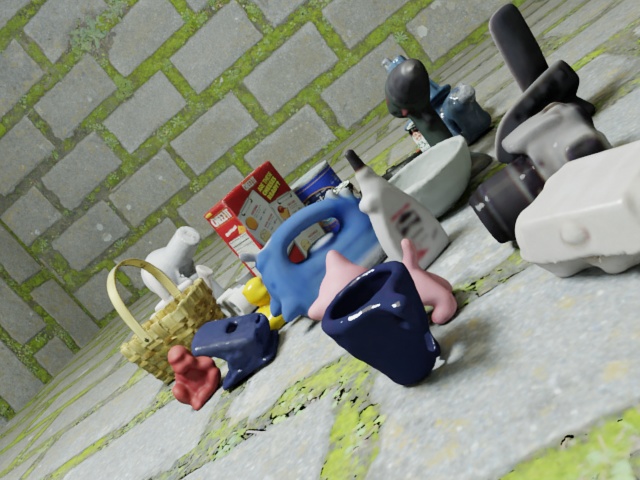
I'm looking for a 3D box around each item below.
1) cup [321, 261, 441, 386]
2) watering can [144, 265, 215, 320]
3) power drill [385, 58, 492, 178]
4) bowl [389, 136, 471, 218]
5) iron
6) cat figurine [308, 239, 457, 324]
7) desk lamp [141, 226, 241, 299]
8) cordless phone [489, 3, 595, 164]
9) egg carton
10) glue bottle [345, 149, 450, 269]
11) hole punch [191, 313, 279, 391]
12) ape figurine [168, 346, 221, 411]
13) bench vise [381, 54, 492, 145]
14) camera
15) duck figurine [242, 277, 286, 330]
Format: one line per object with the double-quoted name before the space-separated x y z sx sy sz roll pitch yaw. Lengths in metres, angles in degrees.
"cup" 0.067 0.079 0.494 0.092 0.095 0.117 -43 12 -17
"watering can" -0.299 0.126 1.236 0.173 0.194 0.100 -43 12 -17
"power drill" 0.176 -0.189 0.907 0.075 0.208 0.229 -39 11 3
"bowl" 0.163 -0.076 0.850 0.167 0.075 0.167 -37 11 9
"iron" 0.008 0.003 0.864 0.259 0.141 0.118 -42 12 -16
"cat figurine" 0.055 0.052 0.580 0.127 0.118 0.067 -37 12 11
"desk lamp" -0.289 0.080 1.331 0.203 0.214 0.118 -31 14 35
"cordless phone" 0.262 -0.208 0.765 0.148 0.185 0.094 -44 12 -23
"egg carton" 0.227 -0.022 0.445 0.107 0.069 0.150 -45 12 -25
"glue bottle" 0.085 -0.041 0.707 0.078 0.173 0.037 -44 13 -23
"hole punch" -0.123 0.148 0.848 0.101 0.091 0.108 -37 11 10
"ape figurine" -0.197 0.201 0.873 0.078 0.092 0.076 -37 11 8
"bench vise" 0.221 -0.282 1.100 0.122 0.220 0.207 -47 13 -32
"camera" 0.217 -0.069 0.583 0.136 0.101 0.143 -36 12 18
"duck figurine" -0.093 0.104 0.936 0.105 0.086 0.077 -44 12 -23
